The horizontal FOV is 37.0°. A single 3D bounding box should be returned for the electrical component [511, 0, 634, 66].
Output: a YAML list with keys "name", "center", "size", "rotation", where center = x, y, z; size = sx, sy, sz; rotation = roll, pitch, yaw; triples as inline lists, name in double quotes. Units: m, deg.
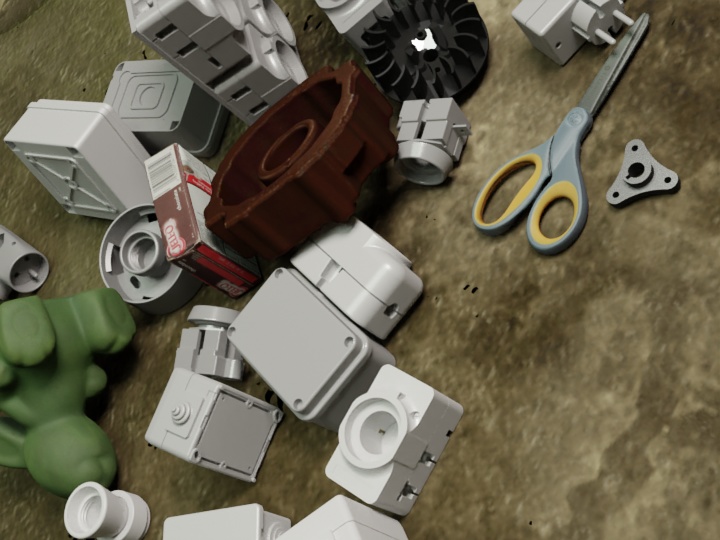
- name: "electrical component"
  center: [0.173, -0.194, 0.809]
  size: [0.083, 0.047, 0.075]
  rotation: [-47, 52, 6]

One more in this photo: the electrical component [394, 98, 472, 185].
- name: "electrical component"
  center: [0.054, -0.101, 0.845]
  size: [0.066, 0.048, 0.055]
  rotation: [2, 63, 33]

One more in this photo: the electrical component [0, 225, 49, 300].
- name: "electrical component"
  center: [-0.356, 0.003, 1.063]
  size: [0.077, 0.043, 0.079]
  rotation: [29, 86, 38]

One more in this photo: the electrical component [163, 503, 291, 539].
- name: "electrical component"
  center: [-0.097, 0.225, 0.792]
  size: [0.100, 0.048, 0.099]
  rotation: [-15, 61, 27]

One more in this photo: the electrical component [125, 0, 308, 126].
- name: "electrical component"
  center: [-0.115, -0.203, 0.911]
  size: [0.060, 0.186, 0.105]
  rotation: [-29, 56, 19]

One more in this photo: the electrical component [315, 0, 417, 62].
- name: "electrical component"
  center: [-0.002, -0.285, 0.955]
  size: [0.105, 0.060, 0.186]
  rotation: [-38, 53, 13]

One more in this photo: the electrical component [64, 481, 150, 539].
- name: "electrical component"
  center: [-0.203, 0.198, 0.868]
  size: [0.045, 0.055, 0.045]
  rotation: [-14, 62, 28]

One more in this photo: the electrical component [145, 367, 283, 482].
- name: "electrical component"
  center: [-0.118, 0.116, 0.824]
  size: [0.061, 0.096, 0.061]
  rotation: [15, 78, 38]

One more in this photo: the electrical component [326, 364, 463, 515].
- name: "electrical component"
  center: [0.023, 0.119, 0.758]
  size: [0.050, 0.056, 0.089]
  rotation: [26, 84, 38]

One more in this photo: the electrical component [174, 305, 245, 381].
- name: "electrical component"
  center: [-0.121, 0.060, 0.885]
  size: [0.066, 0.048, 0.055]
  rotation: [0, 77, 33]

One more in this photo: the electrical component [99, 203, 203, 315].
- name: "electrical component"
  center: [-0.181, -0.011, 0.959]
  size: [0.099, 0.064, 0.099]
  rotation: [-5, 76, 21]

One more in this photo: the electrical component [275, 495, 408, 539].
- name: "electrical component"
  center: [-0.011, 0.192, 0.721]
  size: [0.062, 0.096, 0.061]
  rotation: [-38, 50, 13]

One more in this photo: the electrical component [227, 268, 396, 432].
- name: "electrical component"
  center: [-0.039, 0.060, 0.824]
  size: [0.078, 0.057, 0.113]
  rotation: [-51, 52, 3]

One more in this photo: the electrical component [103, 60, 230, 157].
- name: "electrical component"
  center: [-0.183, -0.151, 1.013]
  size: [0.113, 0.057, 0.078]
  rotation: [5, 72, 34]

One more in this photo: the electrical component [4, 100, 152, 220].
- name: "electrical component"
  center: [-0.253, -0.101, 0.998]
  size: [0.109, 0.108, 0.056]
  rotation: [9, 57, 36]

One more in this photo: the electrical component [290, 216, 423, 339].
- name: "electrical component"
  center: [0.000, 0.000, 0.828]
  size: [0.059, 0.054, 0.095]
  rotation: [-51, 52, 3]
